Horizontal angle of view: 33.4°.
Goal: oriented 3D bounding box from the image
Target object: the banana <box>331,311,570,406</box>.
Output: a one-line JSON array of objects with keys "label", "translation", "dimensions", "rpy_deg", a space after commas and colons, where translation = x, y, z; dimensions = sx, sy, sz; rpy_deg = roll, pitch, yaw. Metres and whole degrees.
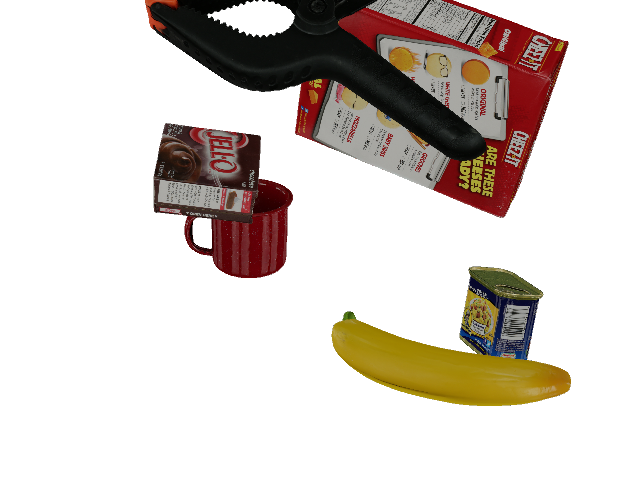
[{"label": "banana", "translation": [0.078, 0.086, 0.773], "dimensions": [0.198, 0.037, 0.069], "rpy_deg": [15, 37, 35]}]

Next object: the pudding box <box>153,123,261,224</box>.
[{"label": "pudding box", "translation": [-0.100, -0.061, 0.950], "dimensions": [0.090, 0.039, 0.113], "rpy_deg": [6, 33, -6]}]

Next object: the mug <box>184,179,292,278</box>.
[{"label": "mug", "translation": [-0.089, -0.011, 1.155], "dimensions": [0.117, 0.081, 0.093], "rpy_deg": [-5, 28, -13]}]

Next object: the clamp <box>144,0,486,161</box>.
[{"label": "clamp", "translation": [0.003, -0.120, 0.627], "dimensions": [0.210, 0.164, 0.036], "rpy_deg": [-2, -22, -2]}]

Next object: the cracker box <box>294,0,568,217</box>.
[{"label": "cracker box", "translation": [0.092, -0.134, 0.947], "dimensions": [0.214, 0.164, 0.072], "rpy_deg": [22, 49, 12]}]

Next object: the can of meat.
[{"label": "can of meat", "translation": [0.199, 0.084, 1.194], "dimensions": [0.057, 0.084, 0.102], "rpy_deg": [4, 14, -18]}]
